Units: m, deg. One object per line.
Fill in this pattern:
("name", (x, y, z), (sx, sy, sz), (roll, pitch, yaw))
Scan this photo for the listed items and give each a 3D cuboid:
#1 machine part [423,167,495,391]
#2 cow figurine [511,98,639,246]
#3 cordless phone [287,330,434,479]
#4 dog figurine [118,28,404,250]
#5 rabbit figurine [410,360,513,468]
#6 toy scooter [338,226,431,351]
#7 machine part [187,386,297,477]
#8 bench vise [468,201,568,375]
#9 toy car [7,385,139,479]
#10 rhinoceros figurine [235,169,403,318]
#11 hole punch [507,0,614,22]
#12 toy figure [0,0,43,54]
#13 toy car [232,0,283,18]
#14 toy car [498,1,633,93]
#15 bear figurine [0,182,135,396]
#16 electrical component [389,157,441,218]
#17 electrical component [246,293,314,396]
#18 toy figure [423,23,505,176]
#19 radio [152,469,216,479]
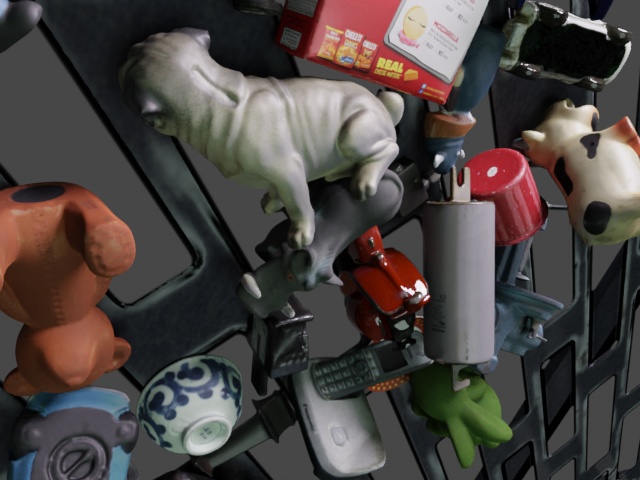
("machine part", (0.149, 0.043, 0.581), (0.079, 0.079, 0.243), (-2, 95, -31))
("cow figurine", (0.305, -0.082, 0.622), (0.127, 0.195, 0.085), (-24, 145, 30))
("cordless phone", (0.064, 0.195, 0.649), (0.184, 0.147, 0.088), (-21, 147, -2))
("dog figurine", (-0.037, -0.111, 0.428), (0.172, 0.121, 0.190), (-47, 127, -9))
("rabbit figurine", (0.183, 0.236, 0.758), (0.121, 0.159, 0.170), (-41, 135, 9))
("toy scooter", (0.073, 0.061, 0.590), (0.075, 0.135, 0.183), (-28, 131, -15))
("machine part", (-0.093, 0.241, 0.666), (0.139, 0.039, 0.084), (-28, 135, -16))
("bench vise", (0.241, 0.053, 0.708), (0.223, 0.129, 0.240), (21, 87, -30))
("toy car", (-0.239, 0.225, 0.513), (0.109, 0.161, 0.103), (7, 157, -26))
("rhinoceros figurine", (-0.001, -0.002, 0.518), (0.190, 0.112, 0.073), (-40, 135, 6))
("hole punch", (0.230, -0.268, 0.470), (0.115, 0.092, 0.142), (-67, 158, -1))
("toy figure", (-0.248, -0.167, 0.282), (0.089, 0.082, 0.180), (-52, 134, 4))
("toy car", (-0.101, -0.210, 0.364), (0.202, 0.053, 0.089), (-6, 115, -33))
("toy car", (0.270, -0.212, 0.596), (0.202, 0.056, 0.073), (-1, 125, -30))
("bear figurine", (-0.207, 0.059, 0.421), (0.120, 0.132, 0.195), (-8, 116, -26))
("electrical component", (0.092, -0.060, 0.601), (0.094, 0.021, 0.063), (-36, 131, -7))
("electrical component", (-0.047, 0.115, 0.589), (0.048, 0.075, 0.119), (-10, 119, -26))
("toy figure", (0.143, -0.143, 0.558), (0.064, 0.058, 0.154), (1, 123, -24))
("radio", (-0.145, 0.363, 0.665), (0.131, 0.073, 0.229), (-33, 135, 15))
